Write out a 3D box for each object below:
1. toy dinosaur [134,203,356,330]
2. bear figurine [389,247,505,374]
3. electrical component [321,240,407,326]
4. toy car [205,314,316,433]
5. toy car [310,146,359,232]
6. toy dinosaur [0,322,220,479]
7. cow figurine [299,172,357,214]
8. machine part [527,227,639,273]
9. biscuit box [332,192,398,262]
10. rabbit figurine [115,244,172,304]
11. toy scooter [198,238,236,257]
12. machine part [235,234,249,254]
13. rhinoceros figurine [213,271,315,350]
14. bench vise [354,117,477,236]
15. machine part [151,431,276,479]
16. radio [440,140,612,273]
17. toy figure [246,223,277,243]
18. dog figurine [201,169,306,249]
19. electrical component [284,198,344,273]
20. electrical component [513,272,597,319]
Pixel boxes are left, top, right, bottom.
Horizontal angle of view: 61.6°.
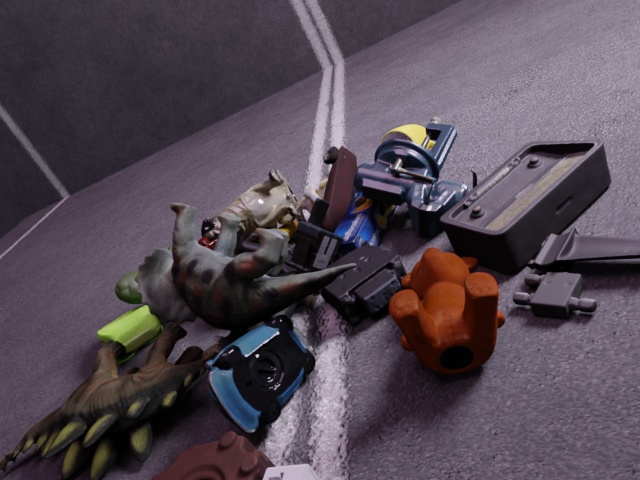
[{"bbox_3d":[-0.136,0.062,0.781,0.405,0.192,0.131,19,7,43],"label":"toy dinosaur"},{"bbox_3d":[0.149,0.059,0.648,0.120,0.131,0.196,-13,34,14],"label":"bear figurine"},{"bbox_3d":[0.066,0.064,0.805,0.115,0.058,0.134,-37,25,-12],"label":"electrical component"},{"bbox_3d":[-0.088,0.173,0.710,0.103,0.109,0.162,-28,9,46],"label":"toy car"},{"bbox_3d":[0.034,-0.092,1.034,0.053,0.089,0.202,-30,40,47],"label":"toy car"},{"bbox_3d":[-0.323,0.251,0.807,0.471,0.105,0.199,-27,27,27],"label":"toy dinosaur"},{"bbox_3d":[0.043,-0.097,1.111,0.167,0.098,0.068,-41,-10,-34],"label":"cow figurine"},{"bbox_3d":[0.329,0.013,0.643,0.139,0.039,0.084,0,27,48],"label":"machine part"},{"bbox_3d":[0.078,-0.026,0.960,0.063,0.059,0.203,-12,30,33],"label":"biscuit box"},{"bbox_3d":[-0.322,0.076,1.083,0.170,0.121,0.159,-12,0,-9],"label":"rabbit figurine"},{"bbox_3d":[-0.159,0.055,0.968,0.184,0.135,0.075,5,39,49],"label":"toy scooter"},{"bbox_3d":[-0.196,0.007,1.170,0.079,0.079,0.243,-20,27,19],"label":"machine part"},{"bbox_3d":[-0.090,0.122,0.838,0.112,0.073,0.190,-4,34,40],"label":"rhinoceros figurine"},{"bbox_3d":[0.186,-0.127,0.927,0.224,0.128,0.240,8,53,32],"label":"bench vise"},{"bbox_3d":[-0.127,0.292,0.572,0.179,0.056,0.179,-25,25,13],"label":"machine part"},{"bbox_3d":[0.293,-0.056,0.773,0.229,0.073,0.131,-37,26,-18],"label":"radio"},{"bbox_3d":[-0.130,-0.002,1.145,0.064,0.058,0.154,-58,9,33],"label":"toy figure"},{"bbox_3d":[-0.140,-0.048,1.094,0.191,0.121,0.172,-29,-13,9],"label":"dog figurine"},{"bbox_3d":[-0.002,-0.003,0.858,0.048,0.074,0.119,23,89,36],"label":"electrical component"},{"bbox_3d":[0.277,0.062,0.626,0.094,0.021,0.063,1,38,48],"label":"electrical component"}]
